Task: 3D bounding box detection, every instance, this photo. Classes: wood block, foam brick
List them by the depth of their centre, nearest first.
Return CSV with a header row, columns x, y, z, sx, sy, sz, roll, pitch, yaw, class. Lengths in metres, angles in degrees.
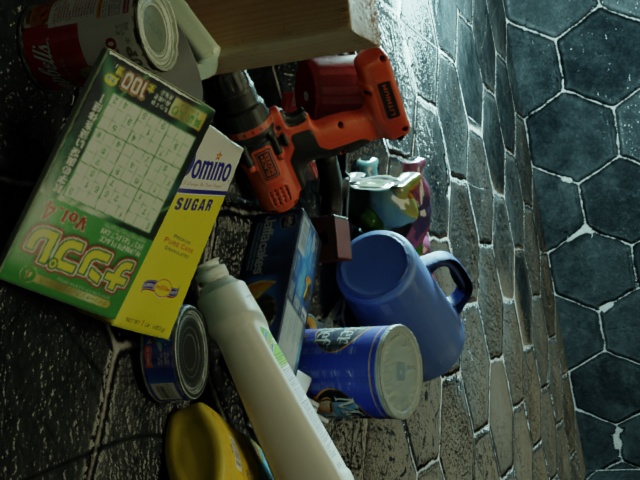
x,y,z,sx,sy,sz,roll,pitch,yaw,class
-0.059,-0.209,0.966,0.090,0.206,0.091,-1,86,-70,wood block
-0.008,0.002,1.238,0.051,0.078,0.053,8,76,-68,foam brick

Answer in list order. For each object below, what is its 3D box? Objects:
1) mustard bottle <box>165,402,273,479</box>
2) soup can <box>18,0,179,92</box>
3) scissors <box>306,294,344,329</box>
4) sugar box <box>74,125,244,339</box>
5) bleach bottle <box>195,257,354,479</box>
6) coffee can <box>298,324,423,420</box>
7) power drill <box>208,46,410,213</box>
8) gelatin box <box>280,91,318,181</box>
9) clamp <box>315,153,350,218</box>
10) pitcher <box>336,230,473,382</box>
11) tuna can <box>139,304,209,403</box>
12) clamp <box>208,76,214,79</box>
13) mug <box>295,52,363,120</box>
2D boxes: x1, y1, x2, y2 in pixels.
x,y,z,sx,sy,sz,roll,pitch,yaw,class
-0.078,0.226,1.005,0.191,0.058,0.096,52,16,-57,mustard bottle
-0.167,-0.153,0.809,0.068,0.102,0.068,-5,90,-70,soup can
0.000,0.097,1.323,0.201,0.016,0.096,-71,149,-49,scissors
-0.127,-0.012,0.869,0.176,0.048,0.093,-67,156,-2,sugar box
-0.051,0.134,1.006,0.251,0.068,0.102,63,-1,4,bleach bottle
0.029,0.147,1.182,0.102,0.141,0.103,14,74,-58,coffee can
-0.010,-0.138,1.133,0.057,0.187,0.184,-120,-174,-59,power drill
-0.023,-0.127,1.299,0.089,0.030,0.073,64,28,-46,gelatin box
0.017,-0.067,1.311,0.164,0.036,0.210,-73,166,-56,clamp
0.114,0.081,1.437,0.242,0.145,0.149,57,38,-55,pitcher
-0.127,0.100,0.939,0.086,0.034,0.086,-5,90,-76,tuna can
-0.078,-0.240,1.067,0.039,0.120,0.171,153,-52,-82,clamp
0.019,-0.180,1.214,0.093,0.081,0.117,152,-69,-69,mug
